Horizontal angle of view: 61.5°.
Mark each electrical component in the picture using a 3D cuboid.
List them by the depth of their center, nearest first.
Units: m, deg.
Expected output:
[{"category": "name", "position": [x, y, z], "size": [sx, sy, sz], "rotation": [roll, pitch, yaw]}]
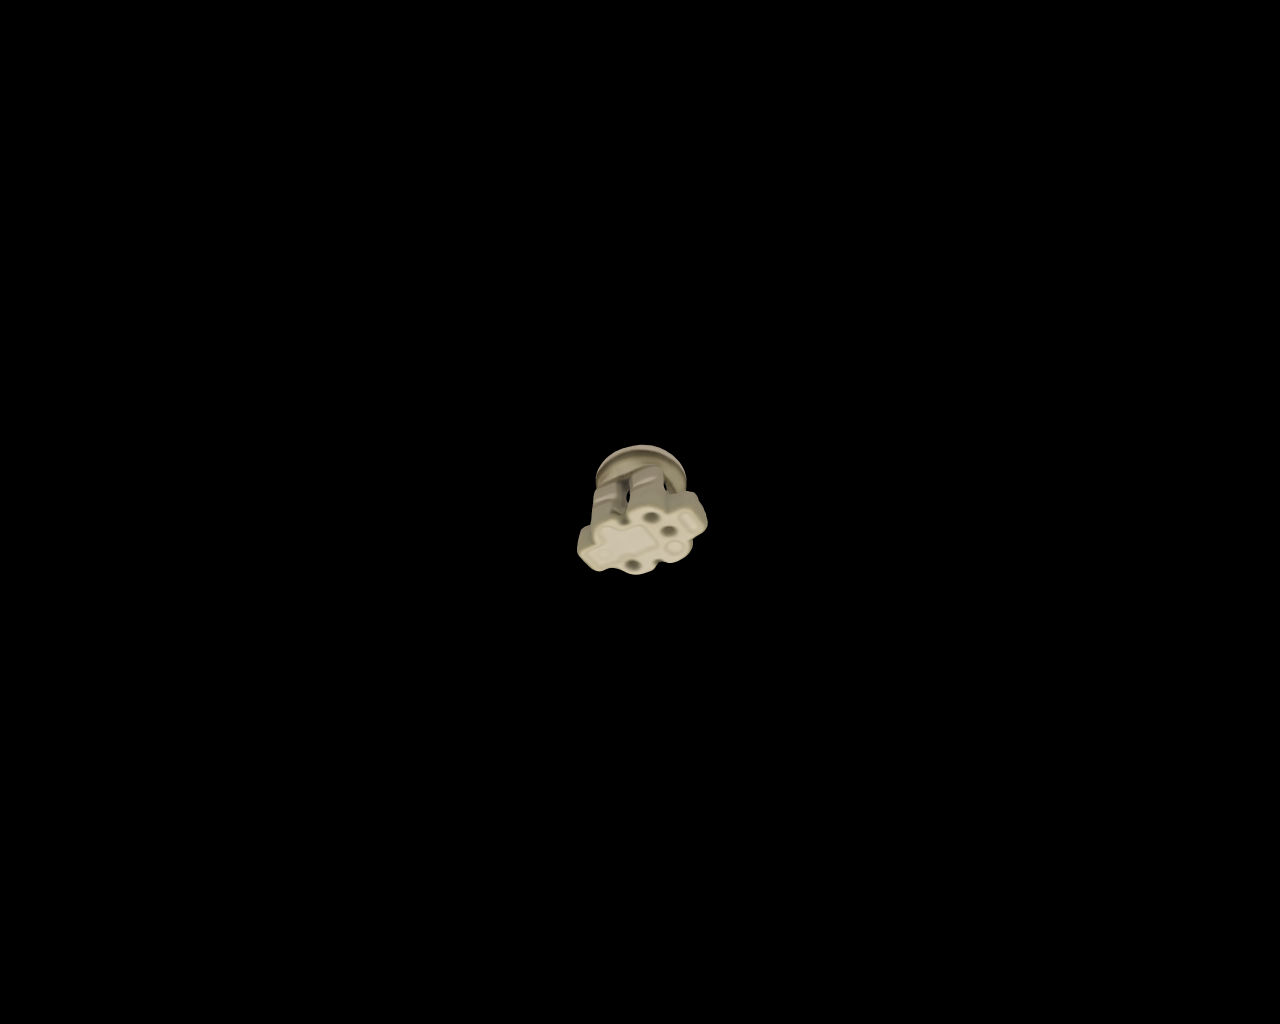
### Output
[{"category": "electrical component", "position": [0.001, -0.003, 0.650], "size": [0.078, 0.057, 0.058], "rotation": [-22, -49, 21]}]
